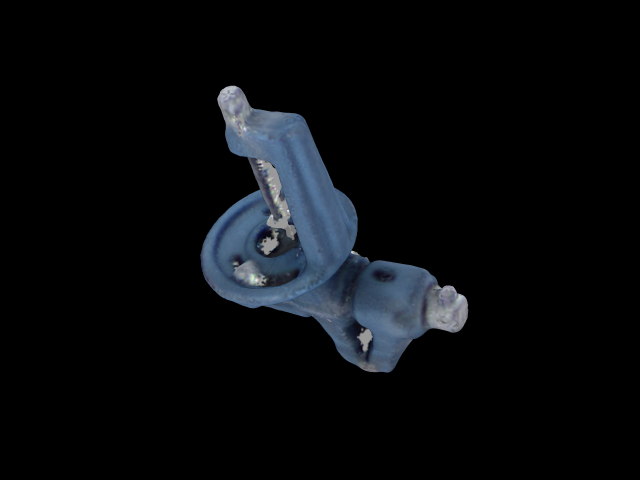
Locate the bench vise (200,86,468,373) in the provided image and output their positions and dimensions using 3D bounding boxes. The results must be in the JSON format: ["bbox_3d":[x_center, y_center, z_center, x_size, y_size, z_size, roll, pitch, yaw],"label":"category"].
[{"bbox_3d":[0.006,-0.008,0.407,0.207,0.220,0.121,6,53,5],"label":"bench vise"}]
